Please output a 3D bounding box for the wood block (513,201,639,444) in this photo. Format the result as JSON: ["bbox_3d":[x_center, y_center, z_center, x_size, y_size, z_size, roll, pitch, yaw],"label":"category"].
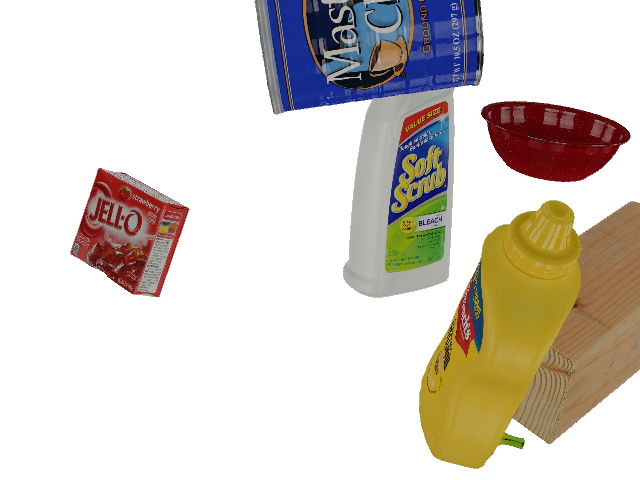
[{"bbox_3d":[0.220,0.059,0.859,0.205,0.090,0.091,-28,48,-34],"label":"wood block"}]

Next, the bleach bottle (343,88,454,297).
[{"bbox_3d":[0.074,-0.078,0.977,0.102,0.251,0.068,-11,24,-25],"label":"bleach bottle"}]

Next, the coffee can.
[{"bbox_3d":[0.030,-0.145,0.717,0.140,0.103,0.103,-8,0,1],"label":"coffee can"}]

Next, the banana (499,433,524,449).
[{"bbox_3d":[0.176,0.198,1.281,0.069,0.037,0.198,9,21,-16],"label":"banana"}]

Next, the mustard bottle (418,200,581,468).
[{"bbox_3d":[0.109,0.048,0.634,0.058,0.096,0.192,15,-43,0],"label":"mustard bottle"}]

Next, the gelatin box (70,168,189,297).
[{"bbox_3d":[-0.148,-0.007,0.815,0.089,0.073,0.030,27,11,39],"label":"gelatin box"}]

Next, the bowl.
[{"bbox_3d":[0.252,-0.105,1.169,0.162,0.055,0.162,6,23,-3],"label":"bowl"}]
